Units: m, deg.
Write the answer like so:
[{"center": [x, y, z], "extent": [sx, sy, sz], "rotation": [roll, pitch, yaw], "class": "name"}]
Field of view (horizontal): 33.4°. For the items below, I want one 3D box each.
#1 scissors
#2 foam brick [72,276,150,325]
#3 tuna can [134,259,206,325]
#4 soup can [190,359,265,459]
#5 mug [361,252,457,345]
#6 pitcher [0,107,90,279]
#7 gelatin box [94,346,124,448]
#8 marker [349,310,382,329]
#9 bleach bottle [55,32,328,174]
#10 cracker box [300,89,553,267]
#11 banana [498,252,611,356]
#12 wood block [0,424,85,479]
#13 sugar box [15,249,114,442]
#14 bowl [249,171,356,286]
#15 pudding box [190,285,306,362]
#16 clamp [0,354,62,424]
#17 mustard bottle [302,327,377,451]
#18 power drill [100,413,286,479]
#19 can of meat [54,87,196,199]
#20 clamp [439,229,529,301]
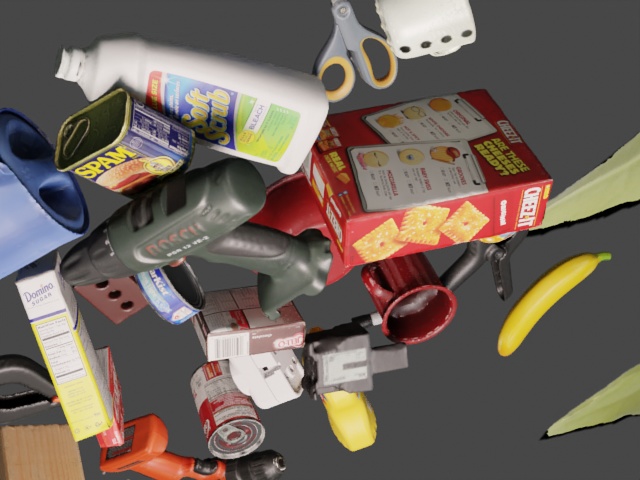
[{"center": [0.008, -0.206, 1.022], "extent": [0.096, 0.016, 0.201], "rotation": [-35, 134, 9], "class": "scissors"}, {"center": [-0.219, 0.041, 1.120], "extent": [0.053, 0.051, 0.078], "rotation": [-33, 135, 8], "class": "foam brick"}, {"center": [-0.159, 0.046, 1.126], "extent": [0.034, 0.086, 0.086], "rotation": [-33, 134, 11], "class": "tuna can"}, {"center": [-0.112, 0.199, 1.271], "extent": [0.068, 0.102, 0.068], "rotation": [-12, 133, -13], "class": "soup can"}, {"center": [0.094, 0.059, 1.249], "extent": [0.117, 0.081, 0.093], "rotation": [19, 120, -35], "class": "mug"}, {"center": [-0.340, -0.001, 0.986], "extent": [0.243, 0.145, 0.149], "rotation": [-30, 113, 10], "class": "pitcher"}, {"center": [-0.242, 0.177, 1.204], "extent": [0.030, 0.089, 0.073], "rotation": [-10, 133, -5], "class": "gelatin box"}, {"center": [0.093, 0.088, 1.319], "extent": [0.121, 0.020, 0.020], "rotation": [-18, 134, -8], "class": "marker"}, {"center": [-0.123, -0.133, 1.000], "extent": [0.250, 0.068, 0.103], "rotation": [10, 132, -26], "class": "bleach bottle"}, {"center": [0.100, -0.067, 1.083], "extent": [0.213, 0.164, 0.072], "rotation": [-11, 135, -14], "class": "cracker box"}, {"center": [0.293, 0.079, 1.385], "extent": [0.069, 0.037, 0.198], "rotation": [30, 113, -38], "class": "banana"}, {"center": [-0.316, 0.317, 1.215], "extent": [0.090, 0.206, 0.090], "rotation": [4, 127, -26], "class": "wood block"}, {"center": [-0.258, 0.105, 1.082], "extent": [0.048, 0.093, 0.176], "rotation": [-21, 105, -6], "class": "sugar box"}, {"center": [-0.008, 0.001, 1.174], "extent": [0.162, 0.055, 0.162], "rotation": [-12, 133, -13], "class": "bowl"}, {"center": [-0.082, 0.090, 1.194], "extent": [0.113, 0.090, 0.039], "rotation": [-5, 119, -18], "class": "pudding box"}, {"center": [-0.376, 0.154, 1.163], "extent": [0.209, 0.036, 0.165], "rotation": [3, 126, -26], "class": "clamp"}, {"center": [0.019, 0.170, 1.306], "extent": [0.058, 0.096, 0.191], "rotation": [-20, 135, 1], "class": "mustard bottle"}, {"center": [-0.160, 0.274, 1.314], "extent": [0.185, 0.057, 0.187], "rotation": [-25, 136, 33], "class": "power drill"}, {"center": [-0.176, -0.084, 0.967], "extent": [0.102, 0.057, 0.083], "rotation": [-21, 147, 37], "class": "can of meat"}, {"center": [0.213, 0.013, 1.291], "extent": [0.120, 0.039, 0.172], "rotation": [4, 127, -38], "class": "clamp"}]
